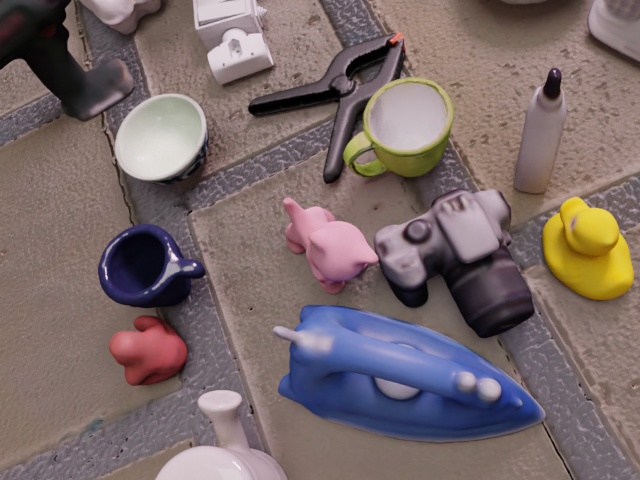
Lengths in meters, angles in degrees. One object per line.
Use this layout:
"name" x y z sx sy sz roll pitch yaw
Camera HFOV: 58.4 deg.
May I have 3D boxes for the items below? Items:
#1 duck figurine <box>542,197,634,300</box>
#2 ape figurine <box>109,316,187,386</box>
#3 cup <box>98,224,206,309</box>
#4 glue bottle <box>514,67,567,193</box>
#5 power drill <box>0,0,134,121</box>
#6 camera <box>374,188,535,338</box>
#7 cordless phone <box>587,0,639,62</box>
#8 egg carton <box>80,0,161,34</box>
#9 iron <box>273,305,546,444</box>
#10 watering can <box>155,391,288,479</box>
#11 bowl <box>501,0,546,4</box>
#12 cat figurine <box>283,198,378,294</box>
"duck figurine" 0.267 0.004 0.561 0.077 0.086 0.104 -28 66 1
"ape figurine" -0.193 0.119 0.620 0.076 0.092 0.078 18 74 19
"cup" -0.172 0.040 0.644 0.117 0.095 0.092 2 70 14
"glue bottle" 0.222 -0.115 0.570 0.037 0.173 0.078 9 71 17
"power drill" -0.335 -0.255 0.734 0.229 0.209 0.075 -32 65 -1
"camera" 0.140 0.029 0.572 0.143 0.101 0.136 -24 66 3
"cordless phone" 0.370 -0.270 0.589 0.147 0.185 0.094 36 81 23
"egg carton" -0.306 -0.380 0.852 0.107 0.069 0.150 -45 66 -6
"iron" 0.081 0.123 0.528 0.257 0.142 0.119 10 72 17
"watering can" -0.099 0.225 0.501 0.101 0.194 0.172 -18 66 6
"bowl" 0.257 -0.351 0.707 0.167 0.075 0.167 -4 68 11
"cat figurine" 0.006 0.002 0.605 0.067 0.118 0.127 -42 66 -5
